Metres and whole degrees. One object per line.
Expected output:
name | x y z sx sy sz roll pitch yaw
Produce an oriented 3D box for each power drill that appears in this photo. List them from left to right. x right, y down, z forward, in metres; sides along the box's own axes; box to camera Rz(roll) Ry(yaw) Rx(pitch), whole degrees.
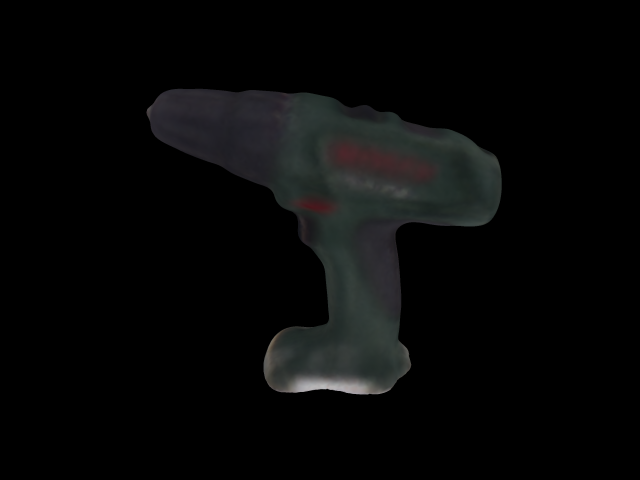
power drill | 0.004 0.001 0.400 0.229 0.208 0.075 0 24 0
